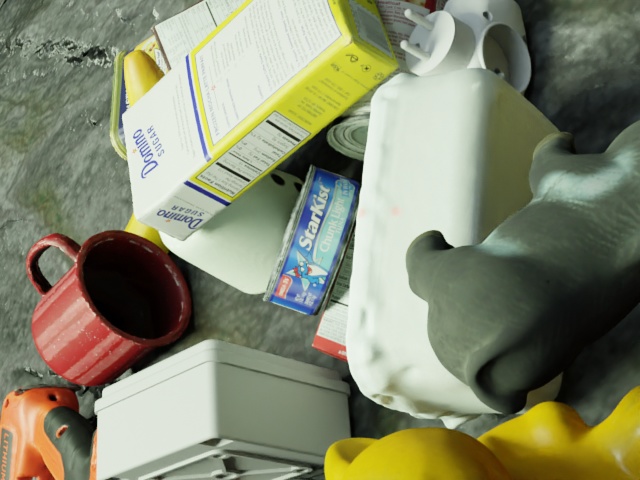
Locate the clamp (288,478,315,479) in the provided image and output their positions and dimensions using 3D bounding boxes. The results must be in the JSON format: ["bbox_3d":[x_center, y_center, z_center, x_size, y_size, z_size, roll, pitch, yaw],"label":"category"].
[{"bbox_3d":[-0.002,0.184,0.564,0.172,0.039,0.120,2,58,54],"label":"clamp"}]

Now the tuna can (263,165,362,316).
[{"bbox_3d":[-0.004,0.001,0.631,0.086,0.033,0.086,-162,92,-87],"label":"tuna can"}]

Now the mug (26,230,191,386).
[{"bbox_3d":[-0.161,0.045,0.761,0.082,0.117,0.093,-39,14,36],"label":"mug"}]

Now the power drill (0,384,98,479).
[{"bbox_3d":[-0.163,0.187,0.722,0.188,0.057,0.184,17,100,52],"label":"power drill"}]

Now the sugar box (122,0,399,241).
[{"bbox_3d":[-0.041,-0.086,0.625,0.176,0.048,0.093,-38,46,28],"label":"sugar box"}]

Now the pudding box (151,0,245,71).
[{"bbox_3d":[-0.052,-0.135,0.741,0.113,0.039,0.090,-26,56,3],"label":"pudding box"}]

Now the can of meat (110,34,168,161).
[{"bbox_3d":[-0.113,-0.117,0.825,0.084,0.057,0.102,-24,56,37],"label":"can of meat"}]

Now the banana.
[{"bbox_3d":[-0.128,-0.040,0.780,0.037,0.069,0.198,-116,40,-57],"label":"banana"}]

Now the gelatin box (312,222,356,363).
[{"bbox_3d":[0.041,0.031,0.602,0.073,0.030,0.089,15,83,52],"label":"gelatin box"}]

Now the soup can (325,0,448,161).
[{"bbox_3d":[0.042,-0.104,0.637,0.069,0.068,0.102,-11,65,45],"label":"soup can"}]
